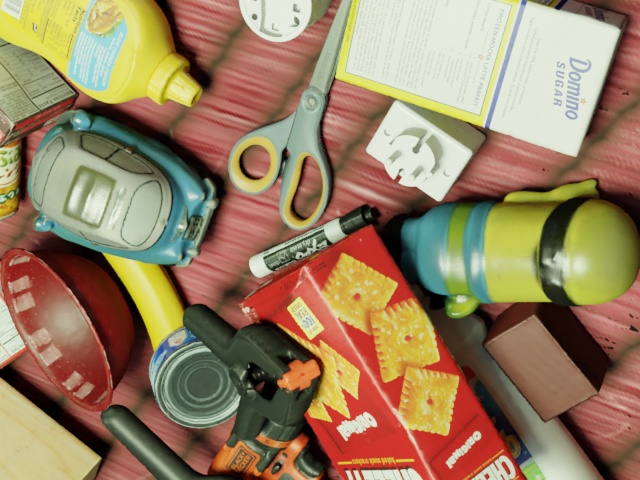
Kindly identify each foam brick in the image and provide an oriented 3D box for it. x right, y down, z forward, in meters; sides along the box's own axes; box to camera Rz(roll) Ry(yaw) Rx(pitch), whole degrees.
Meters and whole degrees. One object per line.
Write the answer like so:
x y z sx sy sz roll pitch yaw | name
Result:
0.166 0.083 0.784 0.051 0.052 0.078 -36 94 33 | foam brick

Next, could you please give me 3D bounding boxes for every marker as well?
-0.006 0.001 0.847 0.121 0.020 0.020 -25 101 32 | marker

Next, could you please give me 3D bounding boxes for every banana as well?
-0.150 0.061 0.932 0.070 0.037 0.198 -7 110 26 | banana

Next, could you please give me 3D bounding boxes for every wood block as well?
-0.324 0.193 1.031 0.206 0.090 0.091 37 145 5 | wood block

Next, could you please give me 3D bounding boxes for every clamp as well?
-0.047 0.111 0.814 0.172 0.039 0.120 7 126 62 | clamp
-0.105 0.246 0.943 0.210 0.036 0.165 20 125 23 | clamp

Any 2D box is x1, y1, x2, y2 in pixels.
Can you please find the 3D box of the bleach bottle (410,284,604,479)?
0.126 0.141 0.827 0.103 0.068 0.251 -35 92 38 | bleach bottle

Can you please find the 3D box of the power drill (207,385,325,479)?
0.006 0.204 0.916 0.188 0.057 0.185 39 127 8 | power drill

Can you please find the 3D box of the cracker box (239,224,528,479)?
0.037 0.110 0.789 0.214 0.072 0.164 60 156 0 | cracker box

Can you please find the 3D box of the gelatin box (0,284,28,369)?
-0.309 0.072 1.017 0.073 0.030 0.089 -31 98 32 | gelatin box

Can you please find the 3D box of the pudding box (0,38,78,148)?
-0.265 -0.135 0.864 0.113 0.089 0.039 48 122 -1 | pudding box

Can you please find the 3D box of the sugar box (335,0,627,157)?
0.105 -0.129 0.719 0.176 0.048 0.093 20 120 11 | sugar box

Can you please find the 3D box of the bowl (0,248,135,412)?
-0.212 0.068 0.936 0.162 0.055 0.162 30 137 33 | bowl

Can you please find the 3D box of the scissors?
-0.023 -0.103 0.809 0.096 0.016 0.202 15 118 19 | scissors

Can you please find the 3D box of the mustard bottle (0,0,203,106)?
-0.173 -0.162 0.826 0.192 0.058 0.096 34 123 7 | mustard bottle

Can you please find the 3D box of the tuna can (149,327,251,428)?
-0.101 0.117 0.911 0.086 0.034 0.086 -5 112 -14 | tuna can
